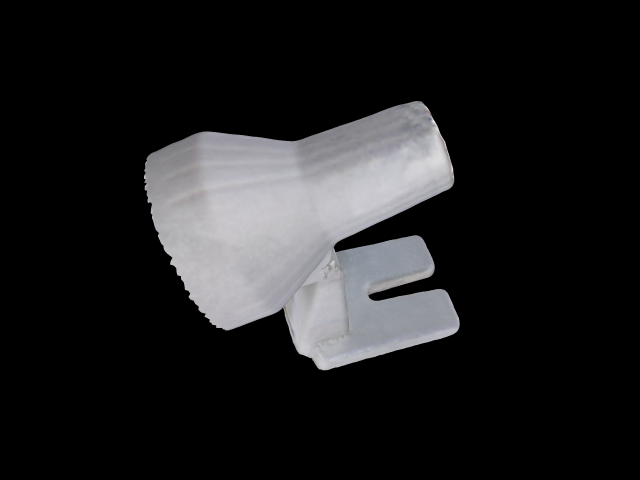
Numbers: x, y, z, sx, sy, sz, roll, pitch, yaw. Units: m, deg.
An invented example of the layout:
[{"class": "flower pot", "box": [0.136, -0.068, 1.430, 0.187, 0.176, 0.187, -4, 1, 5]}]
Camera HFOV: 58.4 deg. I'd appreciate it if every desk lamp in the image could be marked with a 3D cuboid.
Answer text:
[{"class": "desk lamp", "box": [0.004, 0.001, 0.400, 0.203, 0.214, 0.117, -14, 57, -9]}]
